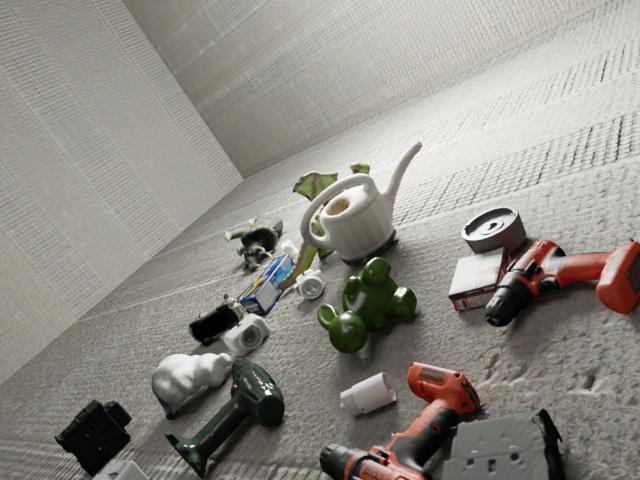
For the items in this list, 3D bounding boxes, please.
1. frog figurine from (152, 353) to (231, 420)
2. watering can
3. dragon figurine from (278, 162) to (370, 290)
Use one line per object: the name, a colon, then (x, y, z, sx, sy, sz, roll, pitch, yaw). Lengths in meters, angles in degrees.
frog figurine: (-0.278, 0.286, 1.111, 0.158, 0.123, 0.138, -41, -5, 13)
watering can: (0.121, -0.072, 1.220, 0.348, 0.220, 0.106, -31, 36, -3)
dragon figurine: (0.004, -0.070, 1.384, 0.415, 0.239, 0.122, -37, 21, -21)
